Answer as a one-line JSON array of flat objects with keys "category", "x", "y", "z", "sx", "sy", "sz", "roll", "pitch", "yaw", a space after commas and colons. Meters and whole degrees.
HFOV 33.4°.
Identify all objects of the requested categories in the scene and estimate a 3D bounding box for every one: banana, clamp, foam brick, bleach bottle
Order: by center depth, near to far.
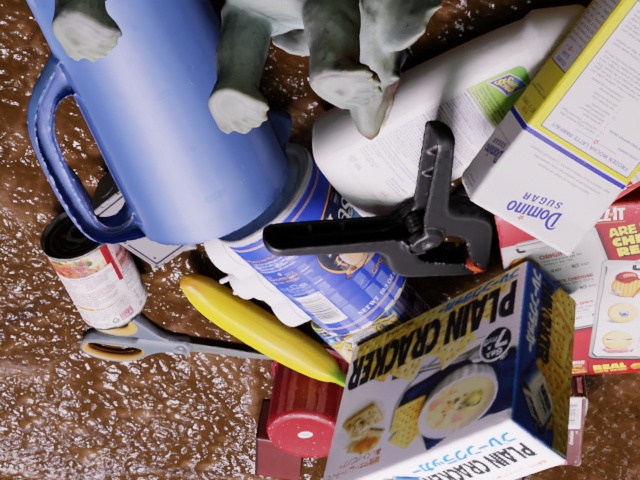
[{"category": "bleach bottle", "x": 0.121, "y": -0.101, "z": 0.798, "sx": 0.251, "sy": 0.068, "sz": 0.102, "roll": -24, "pitch": 132, "yaw": 26}, {"category": "clamp", "x": 0.080, "y": -0.017, "z": 0.822, "sx": 0.165, "sy": 0.036, "sz": 0.209, "roll": -35, "pitch": 146, "yaw": 30}, {"category": "banana", "x": -0.054, "y": 0.085, "z": 1.030, "sx": 0.197, "sy": 0.037, "sz": 0.070, "roll": 31, "pitch": 160, "yaw": -14}, {"category": "foam brick", "x": -0.042, "y": 0.220, "z": 1.171, "sx": 0.051, "sy": 0.053, "sz": 0.078, "roll": 7, "pitch": 138, "yaw": 3}]

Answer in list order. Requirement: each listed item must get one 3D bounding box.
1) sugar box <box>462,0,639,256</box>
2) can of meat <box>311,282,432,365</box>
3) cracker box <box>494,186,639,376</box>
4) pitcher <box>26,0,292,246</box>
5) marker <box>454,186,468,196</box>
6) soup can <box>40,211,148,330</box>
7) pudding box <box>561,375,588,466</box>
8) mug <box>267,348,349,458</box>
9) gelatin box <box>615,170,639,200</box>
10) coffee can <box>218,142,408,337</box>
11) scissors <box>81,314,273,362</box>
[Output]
[{"category": "sugar box", "x": 0.185, "y": -0.083, "z": 0.728, "sx": 0.093, "sy": 0.048, "sz": 0.176, "roll": 28, "pitch": 115, "yaw": -20}, {"category": "can of meat", "x": 0.054, "y": 0.079, "z": 1.003, "sx": 0.102, "sy": 0.057, "sz": 0.084, "roll": -24, "pitch": 127, "yaw": 30}, {"category": "cracker box", "x": 0.241, "y": 0.025, "z": 0.904, "sx": 0.164, "sy": 0.072, "sz": 0.213, "roll": -5, "pitch": 134, "yaw": 14}, {"category": "pitcher", "x": -0.129, "y": -0.117, "z": 0.768, "sx": 0.145, "sy": 0.149, "sz": 0.242, "roll": -4, "pitch": 132, "yaw": 23}, {"category": "marker", "x": 0.098, "y": -0.014, "z": 0.924, "sx": 0.020, "sy": 0.020, "sz": 0.121, "roll": 30, "pitch": 133, "yaw": -21}, {"category": "soup can", "x": -0.206, "y": 0.027, "z": 0.983, "sx": 0.068, "sy": 0.068, "sz": 0.102, "roll": -4, "pitch": 136, "yaw": 13}, {"category": "pudding box", "x": 0.232, "y": 0.150, "z": 1.024, "sx": 0.039, "sy": 0.090, "sz": 0.113, "roll": -1, "pitch": 135, "yaw": 7}, {"category": "mug", "x": 0.000, "y": 0.173, "z": 1.093, "sx": 0.117, "sy": 0.081, "sz": 0.093, "roll": 29, "pitch": 133, "yaw": -20}, {"category": "gelatin box", "x": 0.193, "y": -0.055, "z": 0.797, "sx": 0.089, "sy": 0.030, "sz": 0.073, "roll": -34, "pitch": 84, "yaw": 16}, {"category": "coffee can", "x": -0.006, "y": 0.001, "z": 0.896, "sx": 0.103, "sy": 0.102, "sz": 0.140, "roll": -26, "pitch": 127, "yaw": 31}, {"category": "scissors", "x": -0.152, "y": 0.095, "z": 1.083, "sx": 0.202, "sy": 0.016, "sz": 0.096, "roll": -3, "pitch": 136, "yaw": 12}]
